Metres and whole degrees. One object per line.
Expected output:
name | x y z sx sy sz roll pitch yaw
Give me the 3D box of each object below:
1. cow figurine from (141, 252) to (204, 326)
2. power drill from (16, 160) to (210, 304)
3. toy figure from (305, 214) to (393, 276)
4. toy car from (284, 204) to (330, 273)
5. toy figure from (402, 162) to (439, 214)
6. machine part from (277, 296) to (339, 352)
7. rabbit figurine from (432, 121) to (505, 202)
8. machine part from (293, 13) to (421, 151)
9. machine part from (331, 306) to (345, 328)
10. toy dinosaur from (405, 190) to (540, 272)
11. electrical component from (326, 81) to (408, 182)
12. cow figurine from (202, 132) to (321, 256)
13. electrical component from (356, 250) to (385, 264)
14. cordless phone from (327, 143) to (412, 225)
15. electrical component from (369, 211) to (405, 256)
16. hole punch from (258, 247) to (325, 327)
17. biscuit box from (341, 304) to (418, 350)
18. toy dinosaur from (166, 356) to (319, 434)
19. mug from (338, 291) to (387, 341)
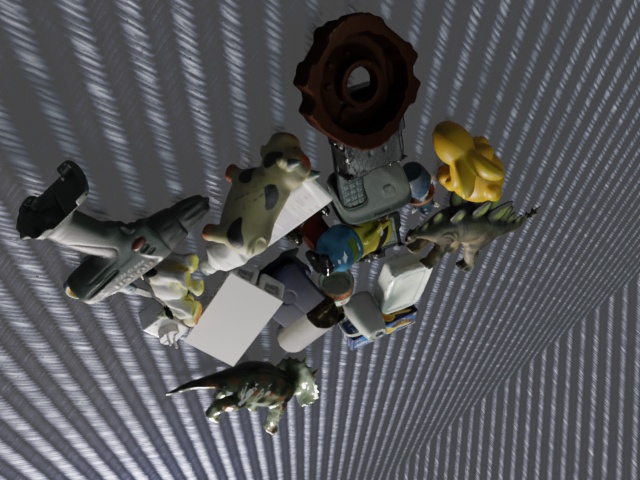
cow figurine | -0.249 0.087 0.901 0.098 0.068 0.167 8 138 3
power drill | -0.286 -0.023 0.743 0.232 0.086 0.207 -42 153 -1
toy figure | 0.056 0.002 0.974 0.180 0.082 0.089 -38 153 -30
toy car | -0.002 -0.003 1.014 0.089 0.053 0.202 -52 148 -8
toy figure | 0.195 -0.099 1.053 0.154 0.064 0.058 47 60 -60
machine part | -0.029 0.182 1.156 0.079 0.079 0.243 -9 156 -32
rabbit figurine | 0.265 -0.142 0.999 0.122 0.162 0.173 -32 130 18
machine part | 0.050 -0.213 0.735 0.179 0.056 0.179 -9 112 -23
machine part | 0.026 0.151 1.241 0.084 0.039 0.138 -34 145 -9
toy dinosaur | 0.353 -0.029 1.232 0.471 0.105 0.198 -4 133 -43
electrical component | 0.070 -0.171 0.826 0.115 0.058 0.134 -25 121 -17
cow figurine | -0.082 -0.069 0.796 0.085 0.127 0.195 26 86 -55
electrical component | 0.106 0.026 1.129 0.094 0.063 0.021 -18 109 -23
cordless phone | 0.077 -0.128 0.915 0.147 0.089 0.184 -21 125 -17
electrical component | 0.120 -0.034 1.073 0.075 0.048 0.119 -22 105 -21
hole punch | -0.066 0.098 1.058 0.142 0.092 0.115 -36 142 10
biscuit box | 0.155 0.215 1.403 0.203 0.063 0.059 -22 143 -17
toy dinosaur | -0.147 0.345 1.279 0.404 0.131 0.192 28 101 -48
mug | 0.104 0.194 1.296 0.109 0.107 0.080 -32 144 -6
